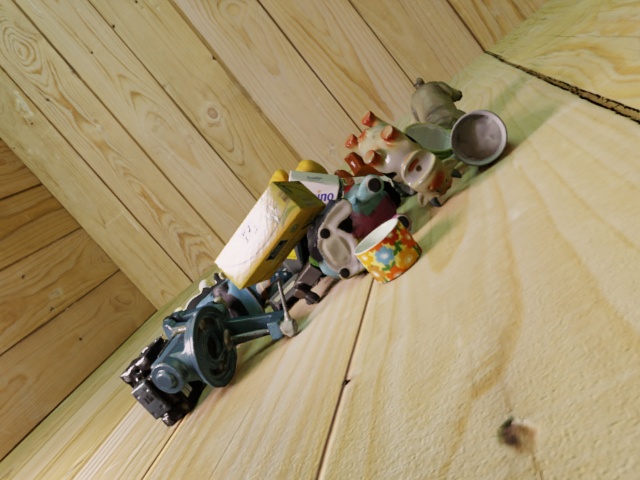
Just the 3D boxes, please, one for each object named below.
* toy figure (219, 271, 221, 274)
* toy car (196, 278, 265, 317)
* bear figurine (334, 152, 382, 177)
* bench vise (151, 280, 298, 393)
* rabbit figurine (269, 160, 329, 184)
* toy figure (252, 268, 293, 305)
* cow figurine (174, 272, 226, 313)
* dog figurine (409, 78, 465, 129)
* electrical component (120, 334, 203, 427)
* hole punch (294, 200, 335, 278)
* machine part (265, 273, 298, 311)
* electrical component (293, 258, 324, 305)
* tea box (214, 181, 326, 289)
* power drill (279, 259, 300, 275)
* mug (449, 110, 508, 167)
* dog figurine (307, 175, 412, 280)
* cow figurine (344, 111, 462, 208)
[{"bbox_3d":[-0.187,0.100,1.198,0.089,0.082,0.180,-6,58,55],"label":"toy figure"},{"bbox_3d":[-0.169,0.140,1.006,0.161,0.109,0.103,-41,-1,17],"label":"toy car"},{"bbox_3d":[0.076,-0.138,1.209,0.196,0.132,0.120,-23,-1,-43],"label":"bear figurine"},{"bbox_3d":[-0.140,0.144,0.826,0.241,0.128,0.223,-15,6,18],"label":"bench vise"},{"bbox_3d":[-0.028,-0.087,1.076,0.122,0.162,0.173,-63,5,-37],"label":"rabbit figurine"},{"bbox_3d":[-0.119,0.107,1.099,0.154,0.064,0.057,-39,-23,27],"label":"toy figure"},{"bbox_3d":[-0.219,0.116,1.090,0.167,0.068,0.098,-48,12,-15],"label":"cow figurine"},{"bbox_3d":[0.229,-0.243,1.060,0.121,0.172,0.190,-48,-3,24],"label":"dog figurine"},{"bbox_3d":[-0.249,0.224,0.854,0.058,0.115,0.134,-42,6,6],"label":"electrical component"},{"bbox_3d":[-0.002,-0.003,0.954,0.092,0.142,0.116,-7,29,-8],"label":"hole punch"},{"bbox_3d":[-0.067,0.098,0.994,0.084,0.039,0.139,-50,13,-14],"label":"machine part"},{"bbox_3d":[-0.008,0.056,0.863,0.078,0.045,0.102,-52,9,32],"label":"electrical component"},{"bbox_3d":[-0.078,-0.009,0.847,0.169,0.068,0.098,-51,-14,22],"label":"tea box"},{"bbox_3d":[-0.047,0.015,1.195,0.232,0.086,0.207,-36,14,20],"label":"power drill"},{"bbox_3d":[0.242,-0.151,0.841,0.109,0.081,0.107,-49,-7,24],"label":"mug"},{"bbox_3d":[0.059,-0.025,0.870,0.191,0.108,0.219,-42,4,-2],"label":"dog figurine"},{"bbox_3d":[0.128,-0.119,0.817,0.085,0.127,0.195,-58,28,12],"label":"cow figurine"}]
